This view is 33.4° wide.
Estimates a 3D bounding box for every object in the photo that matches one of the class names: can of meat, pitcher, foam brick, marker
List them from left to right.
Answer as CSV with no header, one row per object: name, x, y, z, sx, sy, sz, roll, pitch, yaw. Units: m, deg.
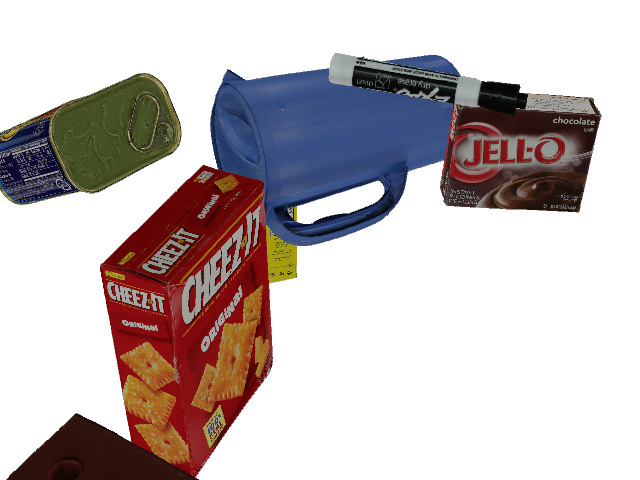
can of meat,-0.159,-0.066,0.712,0.084,0.057,0.101,-9,19,42
foam brick,-0.085,0.119,0.437,0.078,0.051,0.052,21,45,26
pitcher,0.026,-0.100,1.046,0.242,0.149,0.145,-15,27,-23
marker,0.065,-0.095,0.649,0.121,0.020,0.020,12,2,11

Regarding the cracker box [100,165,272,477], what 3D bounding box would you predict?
cracker box,-0.104,0.070,0.920,0.072,0.214,0.164,14,38,19

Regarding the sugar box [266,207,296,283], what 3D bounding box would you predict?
sugar box,-0.062,-0.047,1.301,0.048,0.176,0.093,-11,26,-18

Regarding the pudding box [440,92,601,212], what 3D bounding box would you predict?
pudding box,0.157,-0.071,0.850,0.113,0.090,0.039,2,35,-3
